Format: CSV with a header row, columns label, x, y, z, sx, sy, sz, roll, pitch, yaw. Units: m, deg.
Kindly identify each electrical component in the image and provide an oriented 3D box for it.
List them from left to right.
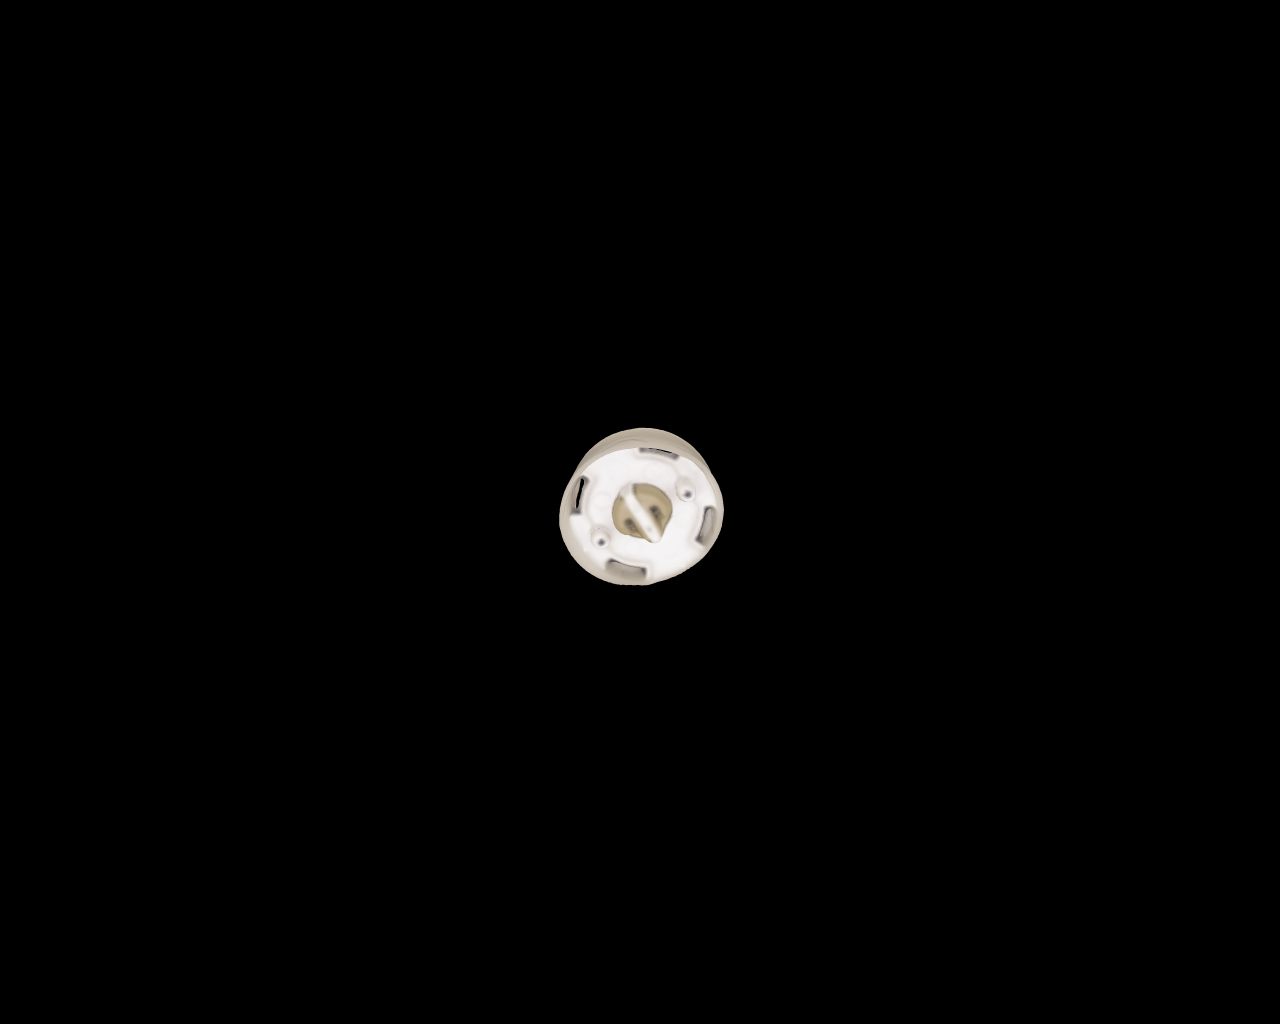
label,x,y,z,sx,sy,sz,roll,pitch,yaw
electrical component,0.001,-0.003,0.650,0.099,0.099,0.064,0,21,0
